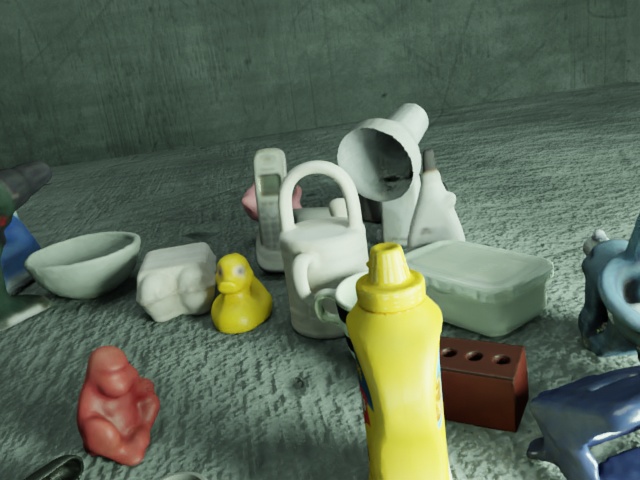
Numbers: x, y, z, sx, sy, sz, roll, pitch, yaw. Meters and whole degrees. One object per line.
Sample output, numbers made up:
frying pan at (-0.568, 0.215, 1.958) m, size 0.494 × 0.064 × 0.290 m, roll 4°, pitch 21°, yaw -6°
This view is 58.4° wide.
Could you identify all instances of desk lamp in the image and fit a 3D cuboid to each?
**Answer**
desk lamp at (0.125, -0.099, 0.900) m, size 0.117 × 0.214 × 0.204 m, roll 3°, pitch 21°, yaw 31°

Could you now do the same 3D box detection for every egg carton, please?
egg carton at (-0.195, 0.054, 0.792) m, size 0.107 × 0.069 × 0.150 m, roll -10°, pitch 18°, yaw -8°

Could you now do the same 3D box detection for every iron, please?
iron at (-0.548, 0.010, 0.957) m, size 0.118 × 0.141 × 0.258 m, roll -6°, pitch 18°, yaw 5°

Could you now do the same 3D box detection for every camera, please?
camera at (0.156, -0.093, 1.056) m, size 0.143 × 0.101 × 0.136 m, roll -18°, pitch 20°, yaw -30°

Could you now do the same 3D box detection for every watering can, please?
watering can at (0.004, 0.002, 0.663) m, size 0.101 × 0.194 × 0.172 m, roll -8°, pitch 18°, yaw -1°

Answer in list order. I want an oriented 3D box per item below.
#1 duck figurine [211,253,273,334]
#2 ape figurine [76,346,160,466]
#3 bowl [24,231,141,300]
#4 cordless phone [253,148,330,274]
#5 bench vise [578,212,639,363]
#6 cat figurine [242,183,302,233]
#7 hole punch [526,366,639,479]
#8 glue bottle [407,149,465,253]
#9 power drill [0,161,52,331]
duck figurine at (-0.102, 0.057, 0.716) m, size 0.077 × 0.086 × 0.104 m, roll -5°, pitch 18°, yaw 9°
ape figurine at (-0.177, 0.135, 0.491) m, size 0.075 × 0.092 × 0.078 m, roll 6°, pitch 22°, yaw 37°
bowl at (-0.352, 0.045, 0.875) m, size 0.167 × 0.075 × 0.167 m, roll -7°, pitch 18°, yaw 2°
cordless phone at (-0.029, -0.045, 0.841) m, size 0.147 × 0.185 × 0.094 m, roll -4°, pitch 18°, yaw 10°
bench vise at (0.265, 0.017, 0.468) m, size 0.122 × 0.220 × 0.207 m, roll -13°, pitch 18°, yaw -17°
cat figurine at (-0.084, -0.061, 1.024) m, size 0.128 × 0.118 × 0.067 m, roll -16°, pitch 20°, yaw -25°
hole punch at (0.205, 0.118, 0.388) m, size 0.109 × 0.091 × 0.101 m, roll -12°, pitch 18°, yaw -14°
glue bottle at (0.149, -0.033, 0.748) m, size 0.078 × 0.173 × 0.037 m, roll -3°, pitch 18°, yaw 13°
power drill at (-0.456, 0.012, 0.801) m, size 0.075 × 0.208 × 0.230 m, roll 3°, pitch 20°, yaw 30°
